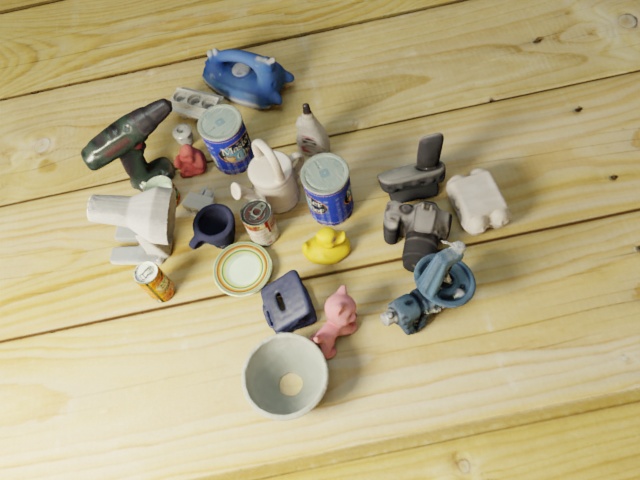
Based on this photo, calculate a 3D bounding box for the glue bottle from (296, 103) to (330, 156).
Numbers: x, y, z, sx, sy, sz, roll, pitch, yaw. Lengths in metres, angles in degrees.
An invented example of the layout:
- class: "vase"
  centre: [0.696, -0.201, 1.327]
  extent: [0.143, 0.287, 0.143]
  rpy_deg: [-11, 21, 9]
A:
- class: "glue bottle"
  centre: [-0.023, -0.254, 1.309]
  extent: [0.078, 0.173, 0.037]
  rpy_deg: [12, 65, 13]

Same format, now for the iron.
- class: "iron"
  centre: [-0.203, -0.428, 1.439]
  extent: [0.257, 0.141, 0.119]
  rpy_deg: [16, 66, 15]

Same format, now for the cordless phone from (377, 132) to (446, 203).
- class: "cordless phone"
  centre: [0.197, -0.166, 1.229]
  extent: [0.147, 0.185, 0.094]
  rpy_deg: [-17, 62, -1]

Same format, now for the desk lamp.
- class: "desk lamp"
  centre: [-0.383, -0.029, 1.216]
  extent: [0.203, 0.214, 0.118]
  rpy_deg: [-2, 63, 7]

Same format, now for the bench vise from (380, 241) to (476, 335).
- class: "bench vise"
  centre: [0.214, 0.095, 1.073]
  extent: [0.121, 0.220, 0.208]
  rpy_deg: [35, 72, 22]

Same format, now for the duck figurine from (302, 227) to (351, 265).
- class: "duck figurine"
  centre: [0.011, 0.004, 1.221]
  extent: [0.104, 0.086, 0.077]
  rpy_deg: [-9, 62, 3]

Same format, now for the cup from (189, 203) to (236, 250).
- class: "cup"
  centre: [-0.230, -0.010, 1.254]
  extent: [0.091, 0.095, 0.118]
  rpy_deg: [36, 72, 22]

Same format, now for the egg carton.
- class: "egg carton"
  centre: [0.338, -0.083, 1.234]
  extent: [0.107, 0.069, 0.150]
  rpy_deg: [-18, 62, -2]

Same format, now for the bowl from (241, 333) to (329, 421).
- class: "bowl"
  centre: [-0.063, 0.268, 1.101]
  extent: [0.167, 0.075, 0.167]
  rpy_deg: [-3, 63, 6]

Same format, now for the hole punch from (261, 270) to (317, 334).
- class: "hole punch"
  centre: [-0.068, 0.131, 1.163]
  extent: [0.101, 0.091, 0.108]
  rpy_deg: [-22, 62, -4]

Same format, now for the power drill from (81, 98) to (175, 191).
- class: "power drill"
  centre: [-0.414, -0.209, 1.315]
  extent: [0.230, 0.209, 0.075]
  rpy_deg: [-29, 63, -8]

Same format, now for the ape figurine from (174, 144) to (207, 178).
- class: "ape figurine"
  centre: [-0.309, -0.194, 1.360]
  extent: [0.077, 0.092, 0.076]
  rpy_deg: [30, 71, 21]

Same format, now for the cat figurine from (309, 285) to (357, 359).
- class: "cat figurine"
  centre: [0.028, 0.157, 1.122]
  extent: [0.067, 0.118, 0.128]
  rpy_deg: [33, 71, 22]

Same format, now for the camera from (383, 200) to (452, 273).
- class: "camera"
  centre: [0.197, -0.008, 1.196]
  extent: [0.143, 0.101, 0.137]
  rpy_deg: [9, 64, 12]

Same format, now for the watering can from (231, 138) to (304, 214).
- class: "watering can"
  centre: [-0.111, -0.141, 1.250]
  extent: [0.100, 0.194, 0.173]
  rpy_deg: [27, 69, 20]
